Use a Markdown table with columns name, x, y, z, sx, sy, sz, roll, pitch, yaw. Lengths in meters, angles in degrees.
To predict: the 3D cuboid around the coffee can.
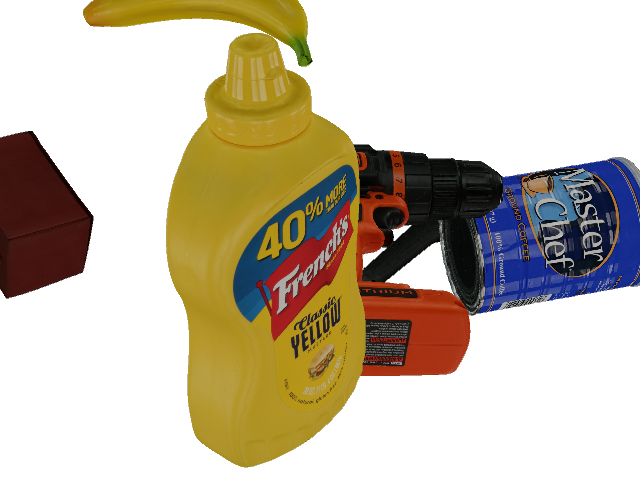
| name | x | y | z | sx | sy | sz | roll | pitch | yaw |
| --- | --- | --- | --- | --- | --- | --- | --- | --- | --- |
| coffee can | 0.173 | -0.004 | 0.826 | 0.140 | 0.103 | 0.103 | -10 | 1 | -8 |

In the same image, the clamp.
| name | x | y | z | sx | sy | sz | roll | pitch | yaw |
| --- | --- | --- | --- | --- | --- | --- | --- | --- | --- |
| clamp | 0.114 | -0.022 | 1.059 | 0.210 | 0.164 | 0.036 | -2 | -40 | -6 |

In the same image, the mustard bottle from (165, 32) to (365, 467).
| name | x | y | z | sx | sy | sz | roll | pitch | yaw |
| --- | --- | --- | --- | --- | --- | --- | --- | --- | --- |
| mustard bottle | -0.021 | 0.002 | 0.453 | 0.058 | 0.192 | 0.096 | 26 | 47 | 32 |

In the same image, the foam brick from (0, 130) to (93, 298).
| name | x | y | z | sx | sy | sz | roll | pitch | yaw |
| --- | --- | --- | --- | --- | --- | --- | --- | --- | --- |
| foam brick | -0.175 | -0.016 | 0.620 | 0.051 | 0.078 | 0.053 | -21 | -32 | -34 |

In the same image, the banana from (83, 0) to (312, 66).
| name | x | y | z | sx | sy | sz | roll | pitch | yaw |
| --- | --- | --- | --- | --- | --- | --- | --- | --- | --- |
| banana | -0.091 | -0.186 | 0.852 | 0.198 | 0.069 | 0.037 | 12 | -41 | 16 |

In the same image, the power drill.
| name | x | y | z | sx | sy | sz | roll | pitch | yaw |
| --- | --- | --- | --- | --- | --- | --- | --- | --- | --- |
| power drill | 0.040 | 0.005 | 0.675 | 0.184 | 0.057 | 0.187 | -1 | 35 | -5 |
